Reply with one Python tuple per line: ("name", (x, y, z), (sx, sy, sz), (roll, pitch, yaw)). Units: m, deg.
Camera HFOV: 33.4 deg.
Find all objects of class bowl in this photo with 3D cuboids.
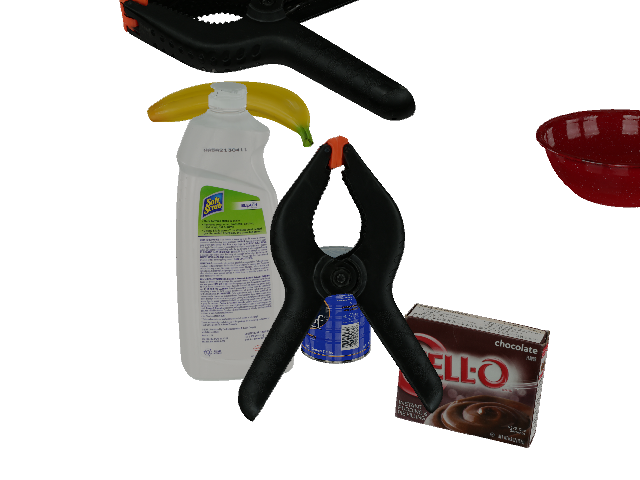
("bowl", (0.280, -0.073, 0.984), (0.162, 0.055, 0.162), (-2, 24, 1))

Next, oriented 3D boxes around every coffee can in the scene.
("coffee can", (0.023, 0.090, 1.524), (0.103, 0.140, 0.103), (0, 20, 0))

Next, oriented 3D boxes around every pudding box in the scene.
("pudding box", (0.119, 0.105, 0.846), (0.114, 0.090, 0.039), (10, 21, 17))

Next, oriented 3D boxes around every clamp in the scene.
("clamp", (0.001, 0.028, 0.626), (0.120, 0.171, 0.039), (-10, 1, -10))
("clamp", (-0.030, -0.141, 0.716), (0.210, 0.164, 0.036), (-1, -41, -2))

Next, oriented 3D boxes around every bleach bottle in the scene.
("bleach bottle", (-0.071, -0.008, 0.902), (0.102, 0.251, 0.068), (-4, 21, -17))

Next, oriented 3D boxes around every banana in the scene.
("banana", (-0.092, -0.148, 1.175), (0.198, 0.037, 0.069), (9, 45, 18))
